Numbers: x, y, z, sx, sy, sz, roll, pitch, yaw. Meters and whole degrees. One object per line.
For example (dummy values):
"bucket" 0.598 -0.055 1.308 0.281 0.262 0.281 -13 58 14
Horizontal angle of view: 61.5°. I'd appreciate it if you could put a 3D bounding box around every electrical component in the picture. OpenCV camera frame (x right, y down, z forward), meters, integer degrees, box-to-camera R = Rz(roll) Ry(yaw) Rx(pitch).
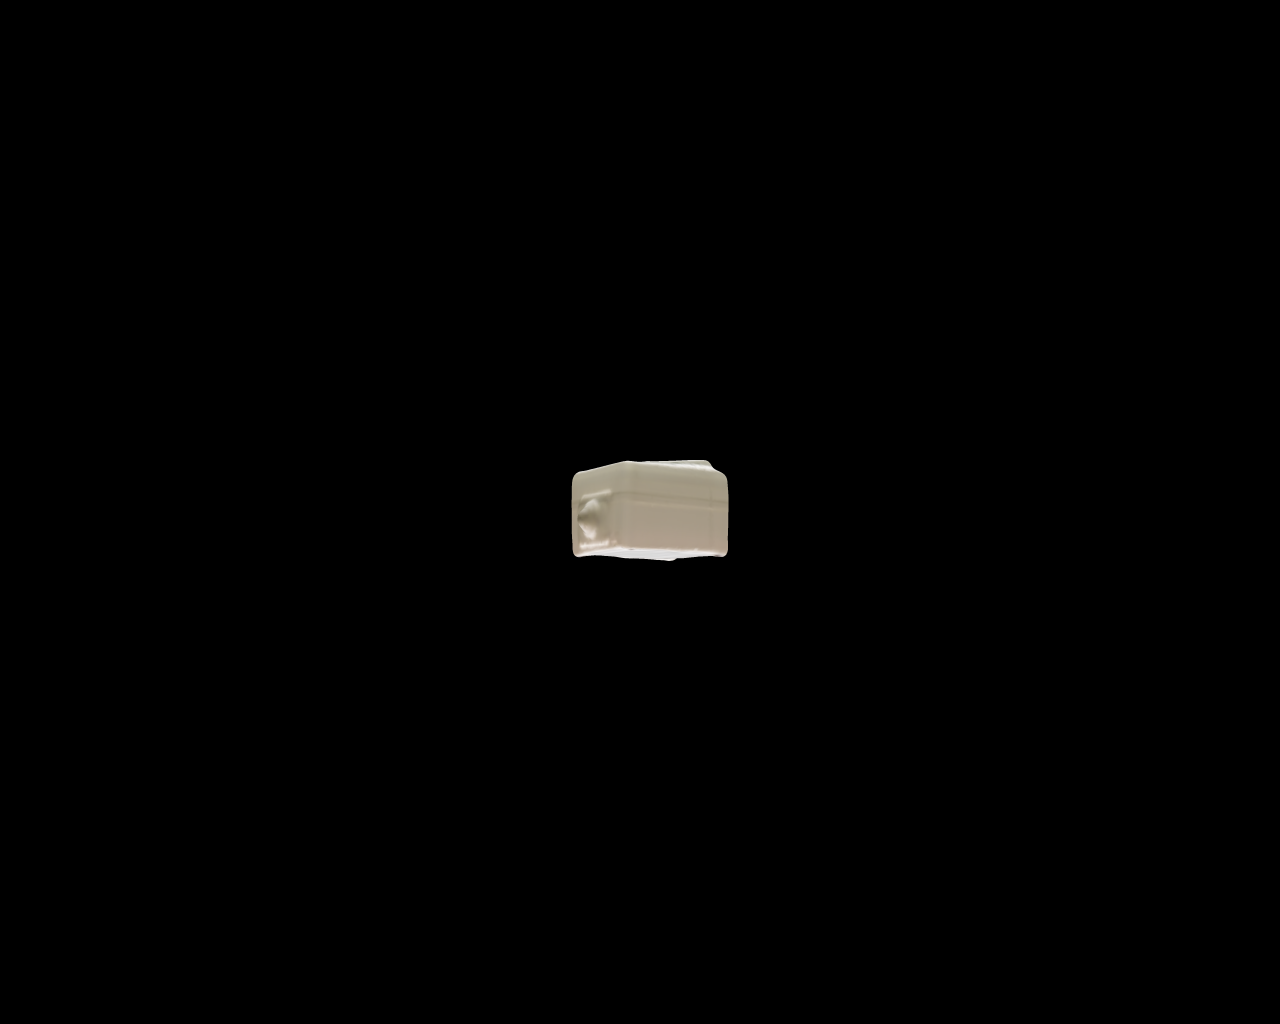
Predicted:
"electrical component" 0.001 -0.003 0.650 0.096 0.061 0.061 5 -9 -36
